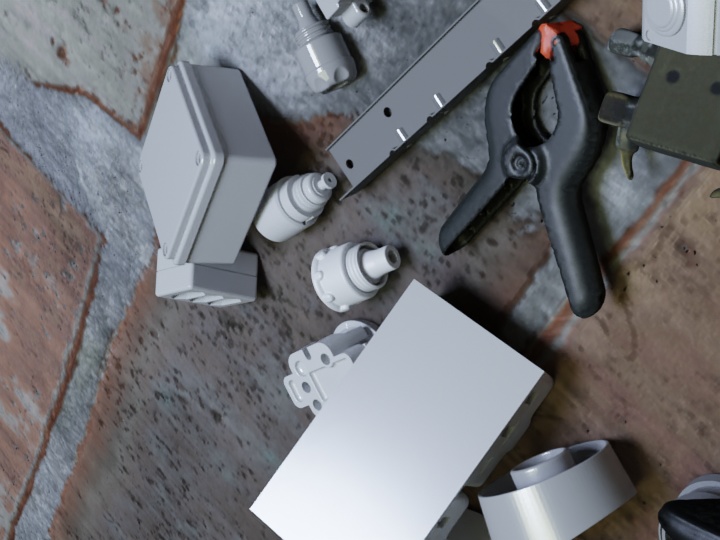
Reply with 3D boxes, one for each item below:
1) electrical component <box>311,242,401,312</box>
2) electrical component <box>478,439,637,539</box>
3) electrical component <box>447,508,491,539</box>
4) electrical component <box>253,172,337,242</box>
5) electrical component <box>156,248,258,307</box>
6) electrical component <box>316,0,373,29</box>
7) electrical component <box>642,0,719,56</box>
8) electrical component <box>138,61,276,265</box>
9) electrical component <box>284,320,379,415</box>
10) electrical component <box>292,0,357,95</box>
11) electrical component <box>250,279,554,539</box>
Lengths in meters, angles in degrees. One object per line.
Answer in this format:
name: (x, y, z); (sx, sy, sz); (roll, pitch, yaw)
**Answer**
electrical component: (0.000, 0.000, 0.759); (0.062, 0.048, 0.048); (-22, 94, 38)
electrical component: (0.125, 0.149, 0.681); (0.099, 0.099, 0.064); (-28, 84, 45)
electrical component: (0.081, 0.228, 0.748); (0.109, 0.109, 0.056); (15, 122, 36)
electrical component: (-0.045, -0.050, 0.777); (0.078, 0.040, 0.040); (-28, 90, 45)
electrical component: (-0.120, -0.015, 0.848); (0.047, 0.066, 0.076); (-11, 72, 44)
electrical component: (-0.005, -0.193, 0.671); (0.055, 0.048, 0.066); (-33, 86, 52)
electrical component: (0.173, -0.138, 0.515); (0.080, 0.080, 0.051); (15, 124, 36)
electrical component: (-0.115, -0.077, 0.788); (0.108, 0.056, 0.108); (-62, 39, 40)
electrical component: (-0.010, 0.070, 0.791); (0.078, 0.057, 0.058); (-27, 91, 45)
electrical component: (-0.028, -0.150, 0.719); (0.035, 0.035, 0.061); (-25, 89, 45)
electrical component: (0.031, 0.116, 0.711); (0.105, 0.060, 0.186); (36, 91, 24)
